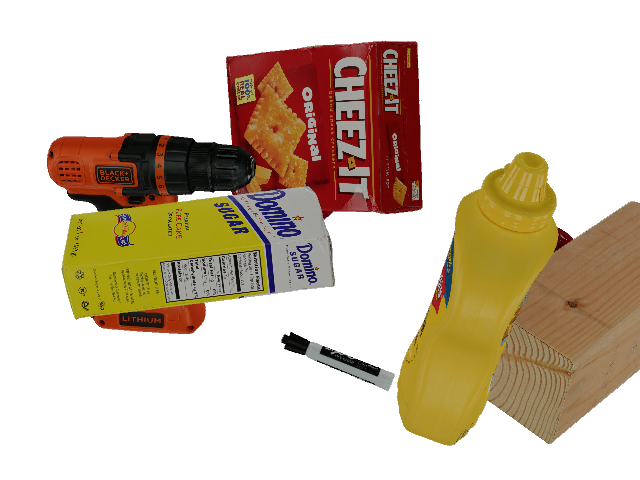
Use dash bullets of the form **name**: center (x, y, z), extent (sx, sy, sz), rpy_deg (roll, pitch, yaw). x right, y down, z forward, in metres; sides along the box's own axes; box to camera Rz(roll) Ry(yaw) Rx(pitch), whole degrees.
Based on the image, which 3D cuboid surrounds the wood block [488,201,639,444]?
- **wood block**: center (0.220, 0.059, 0.859), extent (0.205, 0.090, 0.091), rpy_deg (-28, 48, -34)

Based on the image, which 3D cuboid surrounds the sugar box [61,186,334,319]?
- **sugar box**: center (-0.084, 0.005, 0.735), extent (0.176, 0.048, 0.093), rpy_deg (-10, 26, -4)

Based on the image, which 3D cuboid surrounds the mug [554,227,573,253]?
- **mug**: center (0.214, 0.030, 1.130), extent (0.093, 0.081, 0.117), rpy_deg (-5, 31, -7)

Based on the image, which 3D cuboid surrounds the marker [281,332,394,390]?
- **marker**: center (0.017, 0.123, 1.093), extent (0.121, 0.020, 0.020), rpy_deg (22, 2, 6)

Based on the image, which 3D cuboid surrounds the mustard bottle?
- **mustard bottle**: center (0.094, 0.028, 0.623), extent (0.058, 0.192, 0.096), rpy_deg (20, 43, 7)

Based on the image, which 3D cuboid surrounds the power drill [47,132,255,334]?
- **power drill**: center (-0.147, -0.008, 0.966), extent (0.184, 0.188, 0.057), rpy_deg (4, 27, 9)

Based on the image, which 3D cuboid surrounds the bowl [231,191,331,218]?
- **bowl**: center (-0.042, -0.056, 1.305), extent (0.162, 0.055, 0.162), rpy_deg (5, 26, -3)

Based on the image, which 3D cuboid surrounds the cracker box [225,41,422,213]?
- **cracker box**: center (-0.001, -0.113, 1.083), extent (0.071, 0.164, 0.214), rpy_deg (-10, 10, -44)
